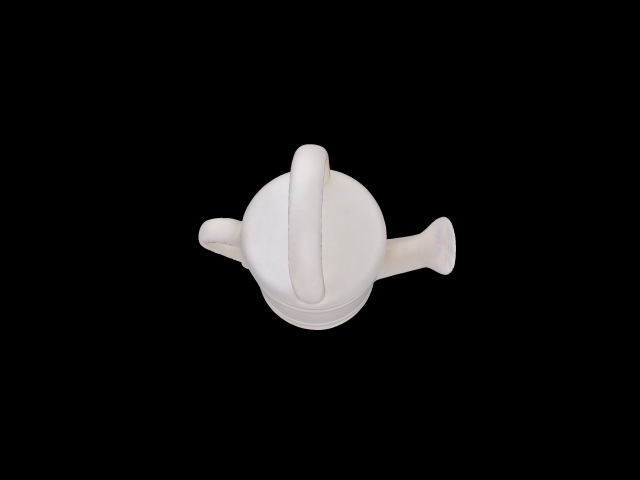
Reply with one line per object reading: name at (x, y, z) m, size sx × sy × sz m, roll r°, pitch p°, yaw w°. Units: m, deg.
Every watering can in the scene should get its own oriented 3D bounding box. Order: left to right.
watering can at (0.004, -0.001, 0.401) m, size 0.173 × 0.194 × 0.101 m, roll -16°, pitch 75°, yaw -4°
